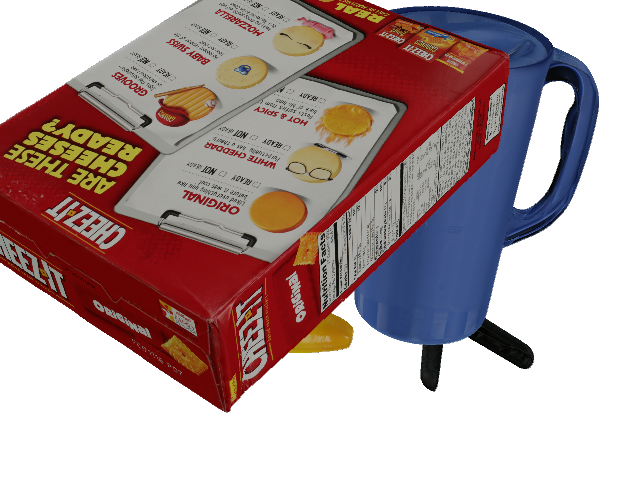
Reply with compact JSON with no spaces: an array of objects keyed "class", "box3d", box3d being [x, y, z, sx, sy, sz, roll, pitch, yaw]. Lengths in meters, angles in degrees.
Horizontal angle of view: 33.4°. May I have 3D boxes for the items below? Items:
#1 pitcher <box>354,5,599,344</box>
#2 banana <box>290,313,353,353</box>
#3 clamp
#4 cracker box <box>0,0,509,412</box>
[{"class":"pitcher","box3d":[0.100,-0.045,0.808,0.144,0.243,0.149,-20,38,-36]},{"class":"banana","box3d":[-0.067,0.034,0.698,0.069,0.037,0.198,-23,33,-36]},{"class":"clamp","box3d":[0.138,0.078,1.078,0.120,0.171,0.039,1,-45,-19]},{"class":"cracker box","box3d":[-0.036,-0.040,0.514,0.164,0.072,0.213,28,53,29]}]
